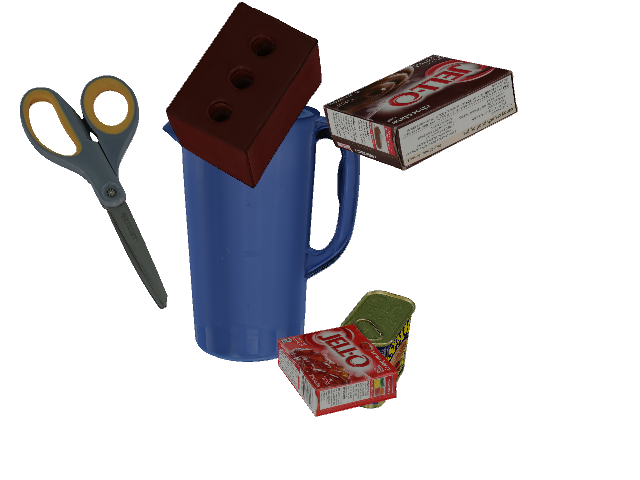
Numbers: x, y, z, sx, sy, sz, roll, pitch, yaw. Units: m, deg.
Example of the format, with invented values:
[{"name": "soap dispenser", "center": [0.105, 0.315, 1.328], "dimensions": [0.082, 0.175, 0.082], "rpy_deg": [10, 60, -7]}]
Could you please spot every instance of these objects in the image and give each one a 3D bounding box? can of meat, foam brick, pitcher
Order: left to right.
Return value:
[{"name": "foam brick", "center": [-0.041, -0.080, 0.594], "dimensions": [0.053, 0.078, 0.051], "rpy_deg": [28, -13, 10]}, {"name": "pitcher", "center": [-0.058, -0.012, 1.027], "dimensions": [0.144, 0.243, 0.149], "rpy_deg": [-11, 19, -37]}, {"name": "can of meat", "center": [0.057, 0.114, 1.118], "dimensions": [0.057, 0.084, 0.102], "rpy_deg": [15, 29, 18]}]

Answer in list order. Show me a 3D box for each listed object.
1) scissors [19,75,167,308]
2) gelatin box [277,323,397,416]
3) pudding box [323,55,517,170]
[{"name": "scissors", "center": [-0.143, -0.049, 0.791], "dimensions": [0.096, 0.202, 0.016], "rpy_deg": [-38, -16, -22]}, {"name": "gelatin box", "center": [0.013, 0.105, 0.888], "dimensions": [0.073, 0.030, 0.089], "rpy_deg": [-10, 26, -20]}, {"name": "pudding box", "center": [0.074, -0.097, 0.786], "dimensions": [0.113, 0.039, 0.090], "rpy_deg": [-30, 29, -23]}]
